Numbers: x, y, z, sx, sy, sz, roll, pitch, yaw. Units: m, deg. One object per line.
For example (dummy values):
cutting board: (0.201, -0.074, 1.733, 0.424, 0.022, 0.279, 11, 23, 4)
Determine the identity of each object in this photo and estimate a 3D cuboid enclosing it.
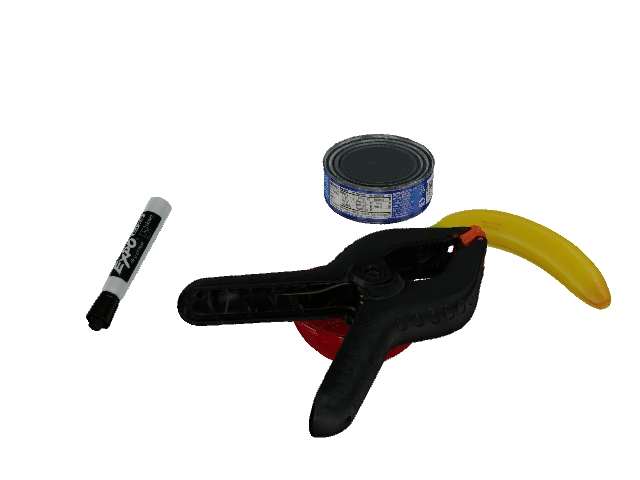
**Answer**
marker: (-0.146, 0.017, 0.813, 0.020, 0.121, 0.020, 16, -34, 11)
tuna can: (0.045, -0.048, 0.824, 0.086, 0.034, 0.086, -1, 33, 0)
banana: (0.194, 0.010, 1.028, 0.198, 0.069, 0.037, 20, -27, 27)
bowl: (0.038, 0.084, 1.124, 0.162, 0.055, 0.162, 3, 26, -2)
clamp: (0.027, 0.037, 0.540, 0.171, 0.039, 0.120, -18, 45, -24)
